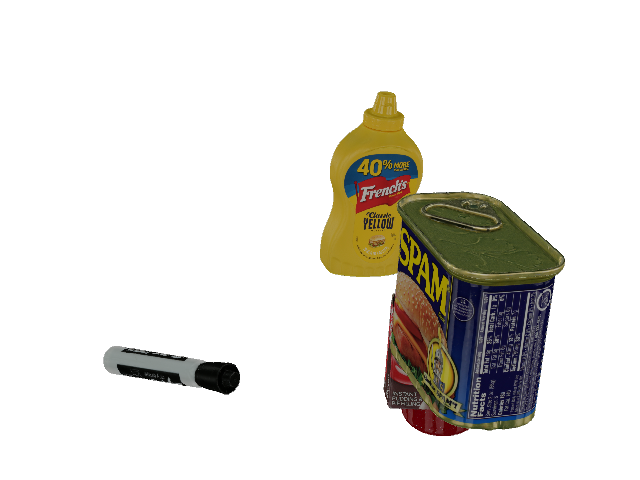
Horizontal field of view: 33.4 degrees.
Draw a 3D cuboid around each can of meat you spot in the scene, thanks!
[{"bbox_3d":[0.072,0.033,0.524,0.057,0.084,0.102,-3,24,-14],"label":"can of meat"}]

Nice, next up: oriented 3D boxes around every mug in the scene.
[{"bbox_3d":[0.128,0.135,1.073,0.093,0.081,0.117,21,39,34],"label":"mug"}]

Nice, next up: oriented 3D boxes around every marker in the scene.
[{"bbox_3d":[-0.094,0.081,0.673,0.121,0.020,0.020,2,1,44],"label":"marker"}]

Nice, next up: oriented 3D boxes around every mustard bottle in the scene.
[{"bbox_3d":[0.056,-0.059,1.096,0.096,0.192,0.058,-1,24,-16],"label":"mustard bottle"}]

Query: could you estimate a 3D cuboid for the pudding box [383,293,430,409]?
[{"bbox_3d":[0.111,0.090,0.864,0.113,0.090,0.039,1,24,-3],"label":"pudding box"}]
